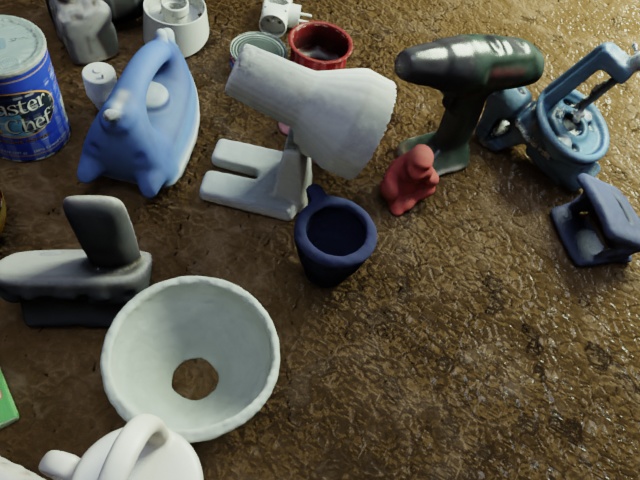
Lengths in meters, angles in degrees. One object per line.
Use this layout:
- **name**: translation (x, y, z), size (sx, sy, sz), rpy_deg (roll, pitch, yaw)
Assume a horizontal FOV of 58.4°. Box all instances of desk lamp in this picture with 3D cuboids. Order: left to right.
- **desk lamp**: translation (-0.033, -0.119, 0.663), size (0.203, 0.213, 0.118), rpy_deg (12, 55, -2)

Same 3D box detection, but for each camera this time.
- **camera**: translation (-0.321, -0.346, 0.829), size (0.137, 0.101, 0.143), rpy_deg (-21, 63, -22)

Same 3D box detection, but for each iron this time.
- **iron**: translation (-0.213, -0.184, 0.716), size (0.118, 0.141, 0.258), rpy_deg (12, 55, -2)

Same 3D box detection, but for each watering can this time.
- **watering can**: translation (-0.132, 0.197, 0.445), size (0.173, 0.194, 0.101), rpy_deg (0, 57, -10)

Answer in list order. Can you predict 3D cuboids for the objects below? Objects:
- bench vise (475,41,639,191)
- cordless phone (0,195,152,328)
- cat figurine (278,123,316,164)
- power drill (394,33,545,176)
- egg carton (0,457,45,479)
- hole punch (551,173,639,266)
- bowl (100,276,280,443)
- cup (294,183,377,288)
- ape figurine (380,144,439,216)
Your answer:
- **bench vise**: translation (0.311, -0.181, 0.764), size (0.207, 0.220, 0.121), rpy_deg (22, 56, 5)
- **cordless phone**: translation (-0.244, 0.008, 0.556), size (0.148, 0.185, 0.094), rpy_deg (-2, 57, -12)
- **cat figurine**: translation (0.007, -0.168, 0.761), size (0.067, 0.118, 0.127), rpy_deg (-35, 69, -28)
- **power drill**: translation (0.173, -0.176, 0.742), size (0.230, 0.208, 0.075), rpy_deg (-20, 62, -22)
- **egg carton**: translation (-0.275, 0.238, 0.467), size (0.150, 0.069, 0.107), rpy_deg (22, 56, 5)
- **hole punch**: translation (0.377, -0.030, 0.754), size (0.101, 0.091, 0.108), rpy_deg (-4, 58, -13)
- **bowl**: translation (-0.125, 0.124, 0.568), size (0.167, 0.075, 0.167), rpy_deg (5, 56, -7)
- **cup**: translation (0.006, 0.002, 0.661), size (0.092, 0.095, 0.117), rpy_deg (-16, 61, -20)
- **ape figurine**: translation (0.120, -0.086, 0.743), size (0.078, 0.092, 0.076), rpy_deg (4, 56, -8)
